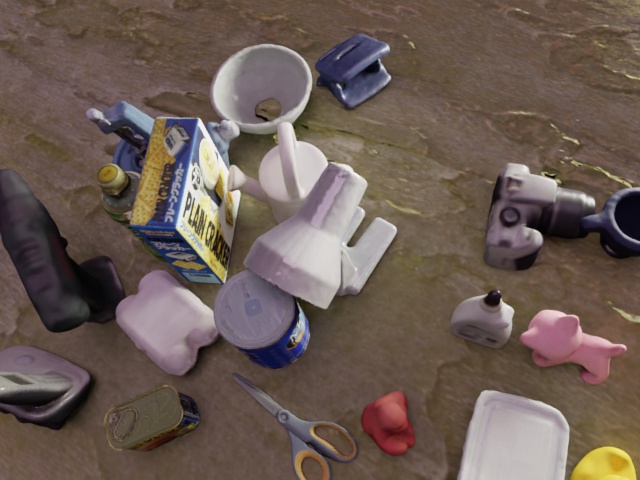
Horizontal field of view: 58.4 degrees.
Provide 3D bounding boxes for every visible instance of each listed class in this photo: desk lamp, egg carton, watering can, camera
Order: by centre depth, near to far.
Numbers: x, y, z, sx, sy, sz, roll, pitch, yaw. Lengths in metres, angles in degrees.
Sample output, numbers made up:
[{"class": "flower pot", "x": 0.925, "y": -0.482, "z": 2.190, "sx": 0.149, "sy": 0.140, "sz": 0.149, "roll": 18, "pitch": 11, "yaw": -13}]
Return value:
[{"class": "desk lamp", "x": 0.007, "y": 0.003, "z": 0.762, "sx": 0.117, "sy": 0.214, "sz": 0.203, "roll": 29, "pitch": 74, "yaw": 18}, {"class": "camera", "x": 0.307, "y": -0.033, "z": 0.801, "sx": 0.136, "sy": 0.101, "sz": 0.143, "roll": 11, "pitch": 69, "yaw": 12}, {"class": "watering can", "x": -0.043, "y": -0.088, "z": 0.817, "sx": 0.173, "sy": 0.194, "sz": 0.100, "roll": -26, "pitch": 66, "yaw": -4}, {"class": "egg carton", "x": -0.218, "y": 0.117, "z": 0.821, "sx": 0.150, "sy": 0.069, "sz": 0.107, "roll": 35, "pitch": 76, "yaw": 19}]

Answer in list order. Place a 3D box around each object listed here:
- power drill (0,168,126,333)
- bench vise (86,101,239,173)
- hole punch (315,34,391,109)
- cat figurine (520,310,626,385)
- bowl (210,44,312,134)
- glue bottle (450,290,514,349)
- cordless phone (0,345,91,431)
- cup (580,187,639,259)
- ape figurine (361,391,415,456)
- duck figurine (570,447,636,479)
[{"class": "power drill", "x": -0.361, "y": 0.033, "z": 0.798, "sx": 0.075, "sy": 0.208, "sz": 0.229, "roll": -29, "pitch": 67, "yaw": -5}, {"class": "bench vise", "x": -0.237, "y": -0.154, "z": 0.855, "sx": 0.207, "sy": 0.220, "sz": 0.121, "roll": -36, "pitch": 67, "yaw": -8}, {"class": "hole punch", "x": 0.051, "y": -0.291, "z": 0.946, "sx": 0.109, "sy": 0.091, "sz": 0.101, "roll": -37, "pitch": 68, "yaw": -9}, {"class": "cat figurine", "x": 0.316, "y": 0.128, "z": 0.723, "sx": 0.127, "sy": 0.118, "sz": 0.067, "roll": 14, "pitch": 70, "yaw": 13}, {"class": "bowl", "x": -0.091, "y": -0.237, "z": 0.950, "sx": 0.167, "sy": 0.075, "sz": 0.167, "roll": -3, "pitch": 67, "yaw": 6}, {"class": "glue bottle", "x": 0.209, "y": 0.094, "z": 0.720, "sx": 0.078, "sy": 0.173, "sz": 0.037, "roll": 19, "pitch": 71, "yaw": 15}, {"class": "cordless phone", "x": -0.408, "y": 0.183, "z": 0.754, "sx": 0.147, "sy": 0.185, "sz": 0.094, "roll": 16, "pitch": 70, "yaw": 14}, {"class": "cup", "x": 0.407, "y": -0.011, "z": 0.782, "sx": 0.117, "sy": 0.095, "sz": 0.091, "roll": -4, "pitch": 67, "yaw": 6}, {"class": "ape figurine", "x": 0.089, "y": 0.228, "z": 0.724, "sx": 0.076, "sy": 0.092, "sz": 0.078, "roll": 20, "pitch": 71, "yaw": 15}, {"class": "duck figurine", "x": 0.340, "y": 0.294, "z": 0.668, "sx": 0.077, "sy": 0.086, "sz": 0.105, "roll": 23, "pitch": 72, "yaw": 16}]
